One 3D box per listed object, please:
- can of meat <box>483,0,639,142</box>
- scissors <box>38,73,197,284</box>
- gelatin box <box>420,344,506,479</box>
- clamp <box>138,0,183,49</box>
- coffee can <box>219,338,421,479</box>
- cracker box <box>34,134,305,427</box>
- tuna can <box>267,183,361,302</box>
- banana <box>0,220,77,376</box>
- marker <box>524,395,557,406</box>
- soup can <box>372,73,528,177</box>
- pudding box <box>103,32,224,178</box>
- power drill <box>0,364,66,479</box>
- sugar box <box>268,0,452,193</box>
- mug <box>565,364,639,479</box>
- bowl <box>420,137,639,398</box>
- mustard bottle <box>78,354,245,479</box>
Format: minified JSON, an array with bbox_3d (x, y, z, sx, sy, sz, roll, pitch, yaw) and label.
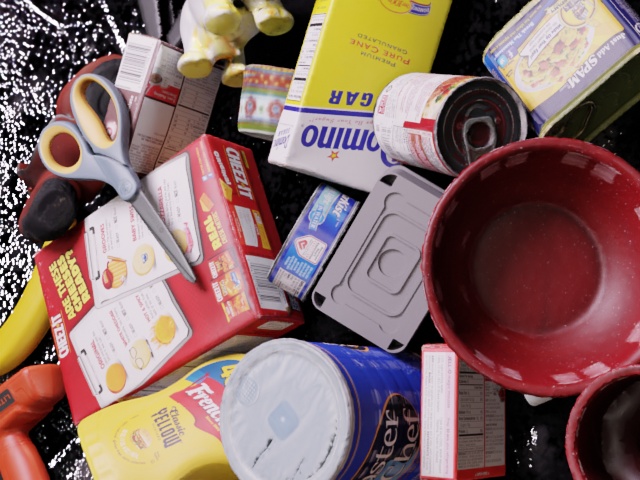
[{"bbox_3d":[0.169,-0.120,0.710,0.102,0.057,0.084,-42,60,22],"label":"can of meat"},{"bbox_3d":[-0.166,-0.037,0.843,0.096,0.016,0.202,-29,72,21],"label":"scissors"},{"bbox_3d":[0.096,0.115,0.714,0.030,0.073,0.089,-4,81,35],"label":"gelatin box"},{"bbox_3d":[-0.122,-0.259,0.941,0.165,0.036,0.210,21,97,33],"label":"clamp"},{"bbox_3d":[0.015,0.122,0.728,0.103,0.140,0.103,-6,80,34],"label":"coffee can"},{"bbox_3d":[-0.128,0.038,0.882,0.214,0.072,0.164,-32,65,28],"label":"cracker box"},{"bbox_3d":[-0.005,0.001,0.791,0.034,0.086,0.086,30,102,0],"label":"tuna can"},{"bbox_3d":[-0.278,0.066,1.001,0.198,0.037,0.070,-49,61,19],"label":"banana"},{"bbox_3d":[0.187,0.078,0.690,0.121,0.020,0.020,-28,68,29],"label":"marker"},{"bbox_3d":[0.086,-0.079,0.729,0.102,0.068,0.068,26,99,66],"label":"soup can"},{"bbox_3d":[-0.133,-0.106,0.896,0.039,0.089,0.113,20,94,33],"label":"pudding box"},{"bbox_3d":[-0.233,0.208,0.937,0.185,0.057,0.188,-35,65,26],"label":"power drill"},{"bbox_3d":[0.032,-0.127,0.780,0.048,0.093,0.176,-161,86,-69],"label":"sugar box"},{"bbox_3d":[0.205,0.133,0.631,0.093,0.081,0.117,-12,76,33],"label":"mug"},{"bbox_3d":[0.143,0.018,0.683,0.162,0.055,0.162,0,87,1],"label":"bowl"},{"bbox_3d":[-0.077,0.138,0.798,0.191,0.058,0.096,-25,49,-10],"label":"mustard bottle"}]
